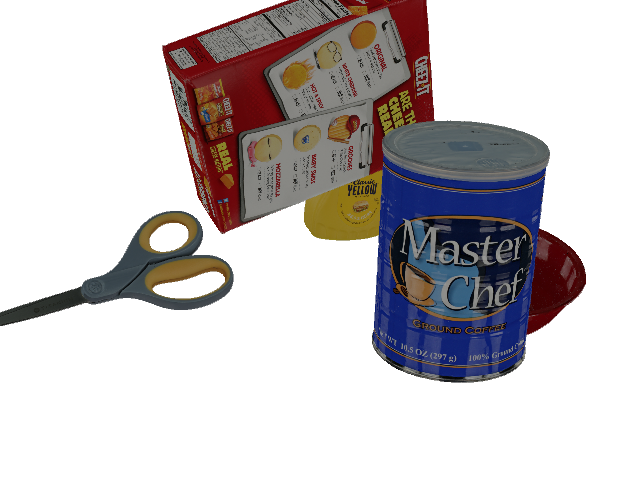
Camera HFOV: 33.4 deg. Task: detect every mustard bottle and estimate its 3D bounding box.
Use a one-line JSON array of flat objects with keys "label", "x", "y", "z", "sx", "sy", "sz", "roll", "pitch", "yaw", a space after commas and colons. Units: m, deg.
[{"label": "mustard bottle", "x": 0.040, "y": -0.095, "z": 1.116, "sx": 0.096, "sy": 0.192, "sz": 0.058, "roll": -4, "pitch": 31, "yaw": -19}]

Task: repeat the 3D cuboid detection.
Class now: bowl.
[{"label": "bowl", "x": 0.151, "y": 0.041, "z": 0.952, "sx": 0.162, "sy": 0.055, "sz": 0.162, "roll": 2, "pitch": 32, "yaw": -1}]

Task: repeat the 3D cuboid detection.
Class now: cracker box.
[{"label": "cracker box", "x": -0.014, "y": -0.120, "z": 0.907, "sx": 0.213, "sy": 0.164, "sz": 0.072, "roll": -23, "pitch": 44, "yaw": -14}]

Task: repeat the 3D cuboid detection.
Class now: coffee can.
[{"label": "coffee can", "x": 0.087, "y": 0.005, "z": 0.683, "sx": 0.103, "sy": 0.140, "sz": 0.103, "roll": 2, "pitch": 23, "yaw": -1}]

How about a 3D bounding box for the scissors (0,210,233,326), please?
[{"label": "scissors", "x": -0.169, "y": 0.022, "z": 0.830, "sx": 0.201, "sy": 0.096, "sz": 0.016, "roll": -3, "pitch": -32, "yaw": -13}]
